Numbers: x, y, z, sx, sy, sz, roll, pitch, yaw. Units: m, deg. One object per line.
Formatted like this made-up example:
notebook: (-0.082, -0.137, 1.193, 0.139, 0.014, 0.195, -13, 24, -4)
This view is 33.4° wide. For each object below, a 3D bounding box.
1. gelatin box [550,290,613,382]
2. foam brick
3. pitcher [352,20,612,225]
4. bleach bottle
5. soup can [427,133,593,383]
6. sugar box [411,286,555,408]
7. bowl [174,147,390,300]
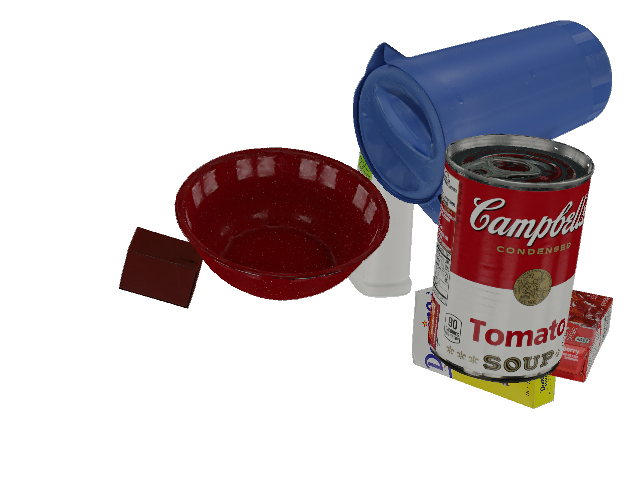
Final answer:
gelatin box: (0.153, 0.058, 0.725, 0.073, 0.030, 0.089, 12, 24, 22)
foam brick: (-0.167, 0.029, 1.130, 0.078, 0.051, 0.053, 17, 29, -4)
pitcher: (0.165, -0.123, 1.024, 0.242, 0.149, 0.145, -22, 45, -29)
bleach bottle: (0.075, -0.068, 1.225, 0.068, 0.251, 0.103, -2, 23, -18)
soup can: (0.088, 0.008, 0.510, 0.068, 0.102, 0.068, 2, 24, -1)
sugar box: (0.181, 0.117, 1.199, 0.177, 0.093, 0.048, 14, 18, 43)
bowl: (-0.030, -0.004, 0.814, 0.162, 0.055, 0.162, 4, 38, -3)
